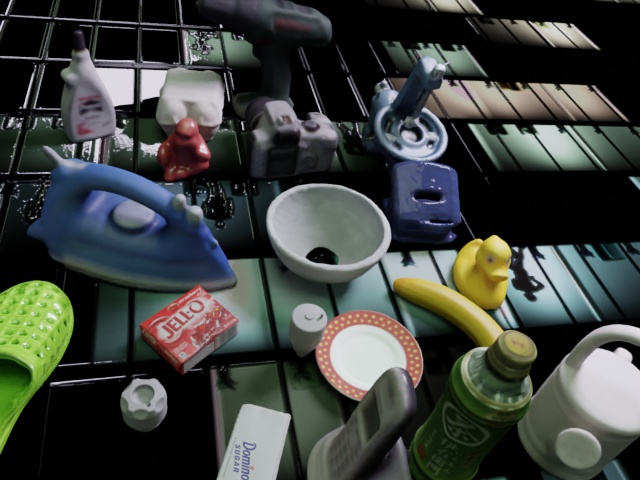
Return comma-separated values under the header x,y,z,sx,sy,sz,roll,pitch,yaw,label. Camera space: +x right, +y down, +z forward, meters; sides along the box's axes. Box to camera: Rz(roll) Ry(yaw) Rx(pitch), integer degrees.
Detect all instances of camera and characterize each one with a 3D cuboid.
x,y,z,sx,sy,sz,roll,pitch,yaw,label
-0.058,-0.181,0.922,0.143,0.101,0.136,-9,48,-21,camera

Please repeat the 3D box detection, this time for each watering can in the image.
x,y,z,sx,sy,sz,roll,pitch,yaw,label
0.285,0.166,0.583,0.101,0.194,0.173,19,44,7,watering can

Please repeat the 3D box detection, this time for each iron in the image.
x,y,z,sx,sy,sz,roll,pitch,yaw,label
-0.220,-0.027,0.701,0.258,0.141,0.119,16,44,3,iron

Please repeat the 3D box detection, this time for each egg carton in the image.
x,y,z,sx,sy,sz,roll,pitch,yaw,label
-0.215,-0.231,0.960,0.107,0.069,0.150,3,45,-10,egg carton

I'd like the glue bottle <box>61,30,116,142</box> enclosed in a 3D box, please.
x,y,z,sx,sy,sz,roll,pitch,yaw,label
-0.350,-0.229,0.853,0.078,0.173,0.037,-25,55,-32,glue bottle

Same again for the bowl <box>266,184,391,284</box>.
x,y,z,sx,sy,sz,roll,pitch,yaw,label
0.007,0.003,0.770,0.167,0.075,0.167,7,44,-6,bowl

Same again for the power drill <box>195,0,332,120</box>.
x,y,z,sx,sy,sz,roll,pitch,yaw,label
-0.096,-0.312,0.969,0.230,0.208,0.075,-11,49,-23,power drill

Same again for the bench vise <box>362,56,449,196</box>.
x,y,z,sx,sy,sz,roll,pitch,yaw,label
0.125,-0.204,0.902,0.122,0.220,0.207,-19,52,-28,bench vise

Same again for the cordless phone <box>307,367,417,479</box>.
x,y,z,sx,sy,sz,roll,pitch,yaw,label
0.047,0.207,0.493,0.094,0.185,0.147,0,45,-12,cordless phone

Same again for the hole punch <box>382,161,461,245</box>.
x,y,z,sx,sy,sz,roll,pitch,yaw,label
0.156,-0.055,0.851,0.109,0.091,0.101,2,45,-10,hole punch

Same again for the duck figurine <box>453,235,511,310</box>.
x,y,z,sx,sy,sz,roll,pitch,yaw,label
0.229,0.031,0.784,0.077,0.086,0.104,4,45,-9,duck figurine

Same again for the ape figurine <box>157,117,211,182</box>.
x,y,z,sx,sy,sz,roll,pitch,yaw,label
-0.201,-0.140,0.855,0.077,0.092,0.076,15,44,3,ape figurine
